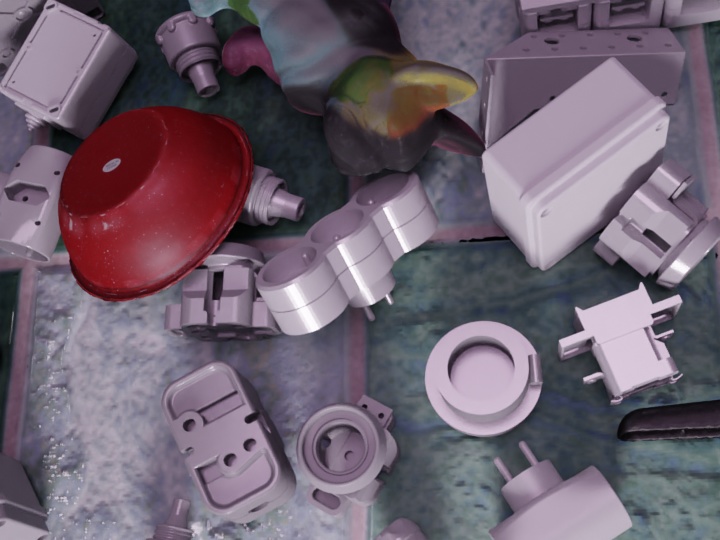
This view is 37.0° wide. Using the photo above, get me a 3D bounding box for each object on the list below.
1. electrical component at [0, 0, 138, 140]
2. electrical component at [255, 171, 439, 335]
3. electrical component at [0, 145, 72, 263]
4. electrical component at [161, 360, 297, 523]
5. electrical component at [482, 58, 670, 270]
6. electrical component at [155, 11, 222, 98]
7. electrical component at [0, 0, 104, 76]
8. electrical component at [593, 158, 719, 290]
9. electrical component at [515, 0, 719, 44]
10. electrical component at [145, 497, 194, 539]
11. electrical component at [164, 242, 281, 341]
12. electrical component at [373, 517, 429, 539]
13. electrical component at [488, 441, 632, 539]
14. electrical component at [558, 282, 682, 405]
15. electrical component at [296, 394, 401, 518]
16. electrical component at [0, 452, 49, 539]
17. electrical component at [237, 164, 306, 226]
[{"bbox_3d":[-0.225,-0.145,0.826,0.062,0.061,0.096,27,85,18],"label":"electrical component"},{"bbox_3d":[0.000,0.000,0.729,0.138,0.073,0.052,-40,29,-24],"label":"electrical component"},{"bbox_3d":[-0.255,-0.052,0.804,0.079,0.043,0.077,12,73,14],"label":"electrical component"},{"bbox_3d":[-0.084,0.114,0.704,0.054,0.059,0.095,-28,68,-1],"label":"electrical component"},{"bbox_3d":[0.140,-0.066,0.702,0.109,0.108,0.056,-37,67,-4],"label":"electrical component"},{"bbox_3d":[-0.125,-0.162,0.821,0.048,0.048,0.062,-23,75,1],"label":"electrical component"},{"bbox_3d":[-0.271,-0.217,0.831,0.109,0.108,0.056,-31,71,-2],"label":"electrical component"},{"bbox_3d":[0.198,-0.024,0.700,0.057,0.058,0.078,43,126,14],"label":"electrical component"},{"bbox_3d":[0.186,-0.219,0.774,0.150,0.061,0.089,-8,69,7],"label":"electrical component"},{"bbox_3d":[-0.124,0.180,0.701,0.035,0.035,0.061,8,70,13],"label":"electrical component"},{"bbox_3d":[-0.093,0.015,0.743,0.078,0.058,0.057,-2,73,10],"label":"electrical component"},{"bbox_3d":[0.036,0.186,0.670,0.035,0.035,0.061,-40,71,-5],"label":"electrical component"},{"bbox_3d":[0.113,0.144,0.666,0.077,0.043,0.079,-32,68,-2],"label":"electrical component"},{"bbox_3d":[0.171,0.049,0.691,0.081,0.042,0.063,-22,72,3],"label":"electrical component"},{"bbox_3d":[-0.009,0.117,0.691,0.058,0.057,0.078,26,77,18],"label":"electrical component"},{"bbox_3d":[-0.273,0.173,0.707,0.113,0.078,0.057,-33,66,-3],"label":"electrical component"},{"bbox_3d":[-0.070,-0.052,0.770,0.062,0.043,0.043,18,75,15],"label":"electrical component"}]
